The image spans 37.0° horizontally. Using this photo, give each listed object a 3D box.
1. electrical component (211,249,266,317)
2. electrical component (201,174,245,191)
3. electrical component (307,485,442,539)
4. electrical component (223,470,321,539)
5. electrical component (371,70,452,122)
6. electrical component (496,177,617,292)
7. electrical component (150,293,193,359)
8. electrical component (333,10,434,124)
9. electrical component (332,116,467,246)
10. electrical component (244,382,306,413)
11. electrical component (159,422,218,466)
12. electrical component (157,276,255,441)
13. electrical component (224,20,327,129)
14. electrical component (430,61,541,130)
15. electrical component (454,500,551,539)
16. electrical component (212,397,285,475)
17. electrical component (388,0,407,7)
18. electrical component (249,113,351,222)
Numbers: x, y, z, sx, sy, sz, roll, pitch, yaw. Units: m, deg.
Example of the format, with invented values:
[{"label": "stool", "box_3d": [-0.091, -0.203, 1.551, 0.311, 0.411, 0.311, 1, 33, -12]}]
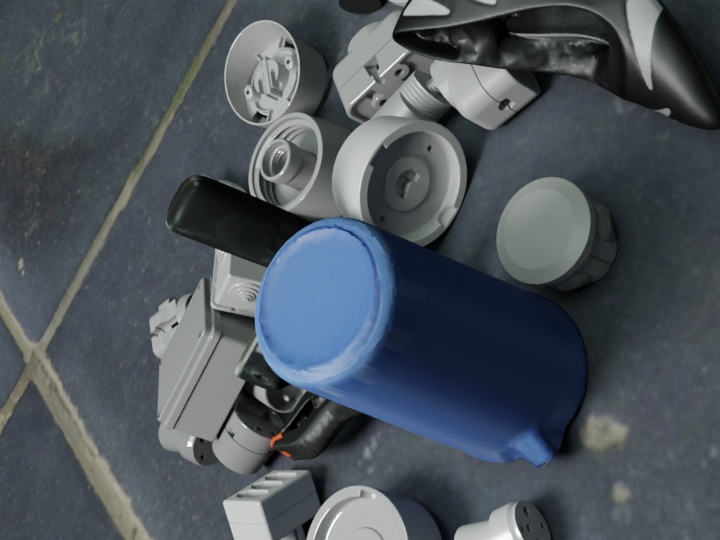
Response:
[{"label": "electrical component", "box_3d": [-0.081, -0.005, 0.957, 0.048, 0.100, 0.099, 122, 155, -46]}, {"label": "electrical component", "box_3d": [-0.145, -0.070, 1.090, 0.055, 0.045, 0.045, 21, 91, 45]}, {"label": "electrical component", "box_3d": [0.016, 0.223, 0.831, 0.108, 0.060, 0.108, -15, 67, 40]}, {"label": "electrical component", "box_3d": [-0.069, 0.219, 0.917, 0.047, 0.066, 0.076, -10, 99, 42]}, {"label": "electrical component", "box_3d": [0.045, -0.137, 0.923, 0.081, 0.043, 0.043, -44, 51, 35]}, {"label": "electrical component", "box_3d": [0.145, -0.024, 0.793, 0.080, 0.051, 0.080, -16, 66, 40]}, {"label": "electrical component", "box_3d": [-0.168, 0.057, 1.063, 0.057, 0.058, 0.078, -34, 55, 35]}, {"label": "electrical component", "box_3d": [0.025, -0.181, 0.956, 0.095, 0.054, 0.059, -40, 53, 28]}, {"label": "electrical component", "box_3d": [0.028, -0.075, 0.886, 0.060, 0.108, 0.108, 29, 97, 51]}, {"label": "electrical component", "box_3d": [-0.083, 0.097, 0.976, 0.081, 0.043, 0.043, 19, 90, 59]}, {"label": "electrical component", "box_3d": [-0.160, 0.160, 1.030, 0.055, 0.045, 0.045, 14, 87, 45]}, {"label": "electrical component", "box_3d": [-0.137, 0.079, 0.977, 0.108, 0.056, 0.108, -61, 20, 20]}, {"label": "electrical component", "box_3d": [-0.083, -0.186, 1.053, 0.099, 0.064, 0.099, -16, 67, 40]}, {"label": "electrical component", "box_3d": [0.098, -0.165, 0.882, 0.059, 0.054, 0.095, -39, 53, 29]}, {"label": "electrical component", "box_3d": [0.102, 0.194, 0.769, 0.055, 0.045, 0.045, -35, 55, 31]}, {"label": "electrical component", "box_3d": [-0.101, 0.151, 0.971, 0.047, 0.055, 0.055, -57, 47, 20]}, {"label": "electrical component", "box_3d": [0.059, -0.266, 0.953, 0.080, 0.051, 0.080, -15, 67, 40]}, {"label": "electrical component", "box_3d": [-0.058, -0.095, 1.003, 0.108, 0.060, 0.108, -16, 67, 40]}]
